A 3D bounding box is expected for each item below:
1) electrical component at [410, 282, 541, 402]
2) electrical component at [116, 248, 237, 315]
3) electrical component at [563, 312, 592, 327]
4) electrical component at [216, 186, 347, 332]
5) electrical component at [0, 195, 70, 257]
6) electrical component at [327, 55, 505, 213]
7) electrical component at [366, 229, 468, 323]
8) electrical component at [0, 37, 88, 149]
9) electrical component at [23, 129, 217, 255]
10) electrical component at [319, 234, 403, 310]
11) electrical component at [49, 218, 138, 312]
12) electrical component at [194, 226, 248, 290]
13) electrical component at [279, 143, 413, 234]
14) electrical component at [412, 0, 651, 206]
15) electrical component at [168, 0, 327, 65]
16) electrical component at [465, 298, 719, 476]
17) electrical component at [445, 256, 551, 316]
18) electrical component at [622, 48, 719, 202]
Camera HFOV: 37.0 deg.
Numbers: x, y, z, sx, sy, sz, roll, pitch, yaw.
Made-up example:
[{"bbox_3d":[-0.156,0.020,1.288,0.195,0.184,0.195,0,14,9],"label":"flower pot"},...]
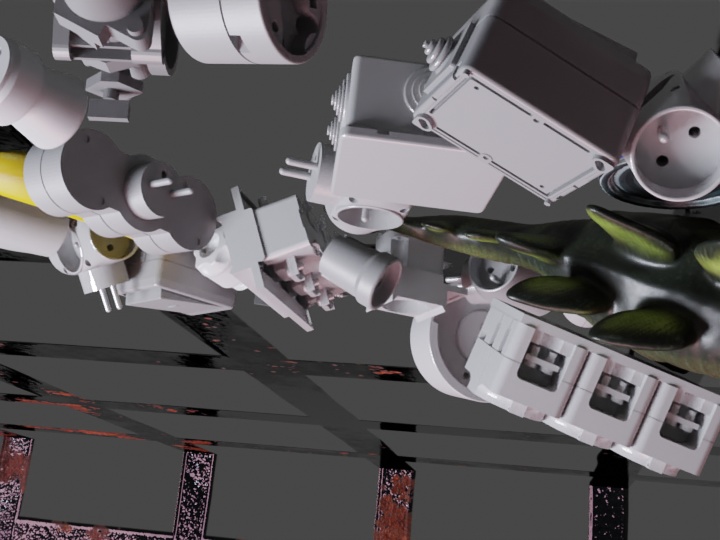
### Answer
[{"bbox_3d":[0.095,0.059,0.916,0.108,0.108,0.060,12,169,-20],"label":"electrical component"},{"bbox_3d":[-0.145,0.006,0.893,0.062,0.061,0.096,-10,158,44],"label":"electrical component"},{"bbox_3d":[0.183,0.015,0.837,0.043,0.043,0.081,5,164,3],"label":"electrical component"},{"bbox_3d":[-0.051,-0.010,0.795,0.063,0.078,0.121,-19,159,8],"label":"electrical component"},{"bbox_3d":[-0.275,-0.038,0.816,0.077,0.043,0.079,20,160,-41],"label":"electrical component"},{"bbox_3d":[0.033,-0.072,0.576,0.100,0.048,0.099,7,164,-3],"label":"electrical component"},{"bbox_3d":[0.036,0.001,0.804,0.081,0.063,0.042,13,160,-25],"label":"electrical component"},{"bbox_3d":[-0.182,-0.095,0.579,0.045,0.045,0.055,-4,161,31],"label":"electrical component"},{"bbox_3d":[-0.143,-0.051,0.708,0.074,0.052,0.138,-6,160,36],"label":"electrical component"},{"bbox_3d":[0.000,0.000,0.747,0.046,0.040,0.040,30,173,22],"label":"electrical component"},{"bbox_3d":[-0.206,-0.005,0.849,0.044,0.079,0.077,-19,-176,-41],"label":"electrical component"},{"bbox_3d":[-0.098,-0.005,0.858,0.043,0.043,0.062,-9,146,42],"label":"electrical component"},{"bbox_3d":[-0.009,-0.055,0.658,0.079,0.044,0.077,11,164,-13],"label":"electrical component"},{"bbox_3d":[0.073,-0.085,0.489,0.096,0.061,0.062,30,159,-11],"label":"electrical component"},{"bbox_3d":[-0.047,-0.113,0.452,0.047,0.055,0.055,2,164,28],"label":"electrical component"},{"bbox_3d":[0.154,0.080,0.718,0.150,0.061,0.089,23,-177,-7],"label":"electrical component"},{"bbox_3d":[0.106,0.007,0.838,0.079,0.043,0.077,-6,161,35],"label":"electrical component"},{"bbox_3d":[0.160,-0.075,0.498,0.043,0.077,0.079,43,113,-6],"label":"electrical component"}]
